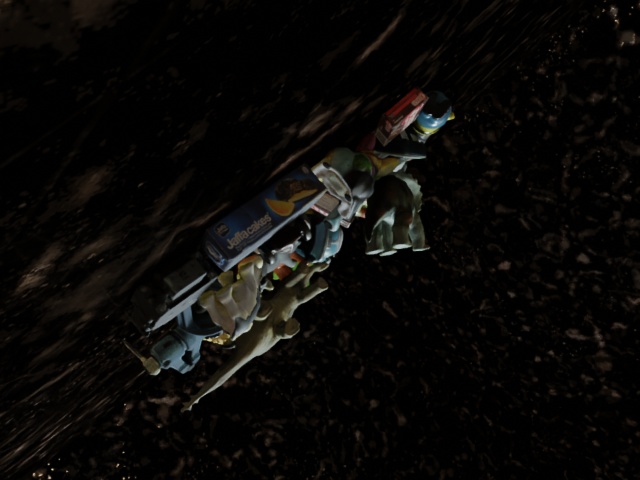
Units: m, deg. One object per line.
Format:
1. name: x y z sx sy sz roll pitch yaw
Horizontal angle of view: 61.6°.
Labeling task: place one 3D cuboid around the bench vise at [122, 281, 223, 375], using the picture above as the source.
1. bench vise: -0.243 0.140 0.990 0.224 0.129 0.240 -29 152 -27

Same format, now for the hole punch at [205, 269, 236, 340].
1. hole punch: -0.219 0.130 1.159 0.092 0.116 0.142 -52 172 34

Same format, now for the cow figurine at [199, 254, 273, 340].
1. cow figurine: -0.127 0.092 0.913 0.068 0.098 0.167 -20 -163 27

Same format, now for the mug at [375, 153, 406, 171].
1. mug: 0.172 -0.219 1.308 0.109 0.081 0.107 -14 149 -40

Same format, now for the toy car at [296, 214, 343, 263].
1. toy car: -0.003 -0.004 1.234 0.103 0.109 0.162 8 -176 -32

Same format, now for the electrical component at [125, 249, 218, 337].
1. electrical component: -0.219 0.075 0.796 0.115 0.058 0.134 -41 178 -38

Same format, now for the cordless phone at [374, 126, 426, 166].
1. cordless phone: 0.136 -0.178 1.210 0.184 0.089 0.146 -35 168 29

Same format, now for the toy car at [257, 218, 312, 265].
1. toy car: -0.079 -0.002 0.916 0.089 0.053 0.202 -32 -161 -17

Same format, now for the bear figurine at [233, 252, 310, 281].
1. bear figurine: -0.118 0.062 1.281 0.120 0.132 0.196 -44 -178 27

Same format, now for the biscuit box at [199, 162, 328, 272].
1. biscuit box: -0.083 -0.037 0.809 0.203 0.059 0.063 -39 179 -30

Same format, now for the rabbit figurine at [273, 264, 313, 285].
1. rabbit figurine: -0.083 0.077 1.485 0.159 0.170 0.121 -41 178 31

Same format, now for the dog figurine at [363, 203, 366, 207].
1. dog figurine: 0.070 -0.110 1.578 0.191 0.121 0.172 -24 -174 42

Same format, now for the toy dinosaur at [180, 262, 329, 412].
1. toy dinosaur: -0.124 0.189 1.186 0.471 0.105 0.198 -43 -179 -39

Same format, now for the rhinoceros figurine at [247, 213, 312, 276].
1. rhinoceros figurine: -0.095 0.013 1.145 0.190 0.073 0.112 -44 146 -24

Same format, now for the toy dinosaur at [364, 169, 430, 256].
1. toy dinosaur: 0.147 -0.068 1.116 0.131 0.192 0.404 -11 172 13

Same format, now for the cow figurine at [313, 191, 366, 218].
1. cow figurine: 0.048 -0.094 1.230 0.194 0.127 0.085 81 20 -70

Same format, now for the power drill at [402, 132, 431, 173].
1. power drill: 0.230 -0.209 1.480 0.232 0.086 0.207 -33 -137 44

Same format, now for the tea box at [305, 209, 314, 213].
1. tea box: -0.024 -0.027 1.409 0.068 0.098 0.169 -40 179 3

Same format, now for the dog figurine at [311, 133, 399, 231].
1. dog figurine: 0.072 -0.131 0.989 0.219 0.108 0.191 -44 177 -33

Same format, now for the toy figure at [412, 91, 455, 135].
1. toy figure: 0.241 -0.277 1.172 0.089 0.082 0.180 -34 -177 12
